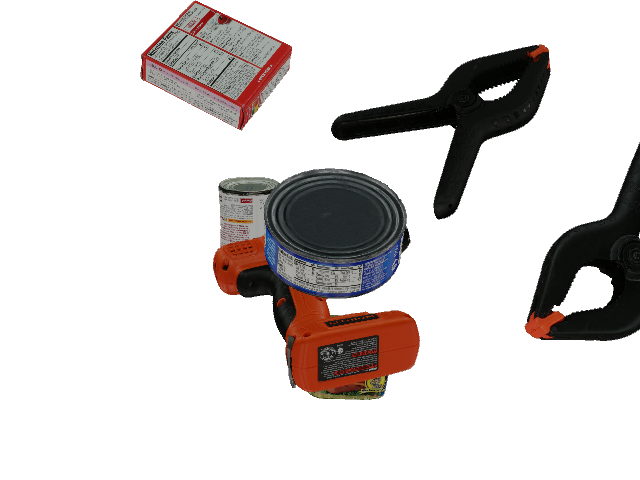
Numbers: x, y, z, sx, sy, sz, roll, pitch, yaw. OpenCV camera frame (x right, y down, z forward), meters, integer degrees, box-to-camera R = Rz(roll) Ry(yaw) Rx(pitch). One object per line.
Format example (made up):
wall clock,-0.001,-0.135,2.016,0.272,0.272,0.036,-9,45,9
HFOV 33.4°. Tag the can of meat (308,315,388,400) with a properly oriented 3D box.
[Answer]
can of meat,0.034,0.139,1.256,0.102,0.084,0.057,4,24,-13

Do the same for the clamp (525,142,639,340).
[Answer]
clamp,0.215,0.018,0.709,0.120,0.171,0.039,43,-11,14

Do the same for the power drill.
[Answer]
power drill,0.015,0.044,0.911,0.184,0.057,0.188,-13,31,-14

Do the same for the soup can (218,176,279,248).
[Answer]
soup can,-0.076,-0.012,1.148,0.068,0.102,0.068,1,17,0

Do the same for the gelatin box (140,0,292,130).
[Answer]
gelatin box,-0.077,-0.131,0.789,0.089,0.073,0.030,27,-35,10

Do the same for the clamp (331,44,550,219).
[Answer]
clamp,0.135,-0.109,0.976,0.210,0.036,0.165,-30,49,-10

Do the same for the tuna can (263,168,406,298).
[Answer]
tuna can,0.008,-0.005,0.647,0.086,0.034,0.086,2,41,-2
